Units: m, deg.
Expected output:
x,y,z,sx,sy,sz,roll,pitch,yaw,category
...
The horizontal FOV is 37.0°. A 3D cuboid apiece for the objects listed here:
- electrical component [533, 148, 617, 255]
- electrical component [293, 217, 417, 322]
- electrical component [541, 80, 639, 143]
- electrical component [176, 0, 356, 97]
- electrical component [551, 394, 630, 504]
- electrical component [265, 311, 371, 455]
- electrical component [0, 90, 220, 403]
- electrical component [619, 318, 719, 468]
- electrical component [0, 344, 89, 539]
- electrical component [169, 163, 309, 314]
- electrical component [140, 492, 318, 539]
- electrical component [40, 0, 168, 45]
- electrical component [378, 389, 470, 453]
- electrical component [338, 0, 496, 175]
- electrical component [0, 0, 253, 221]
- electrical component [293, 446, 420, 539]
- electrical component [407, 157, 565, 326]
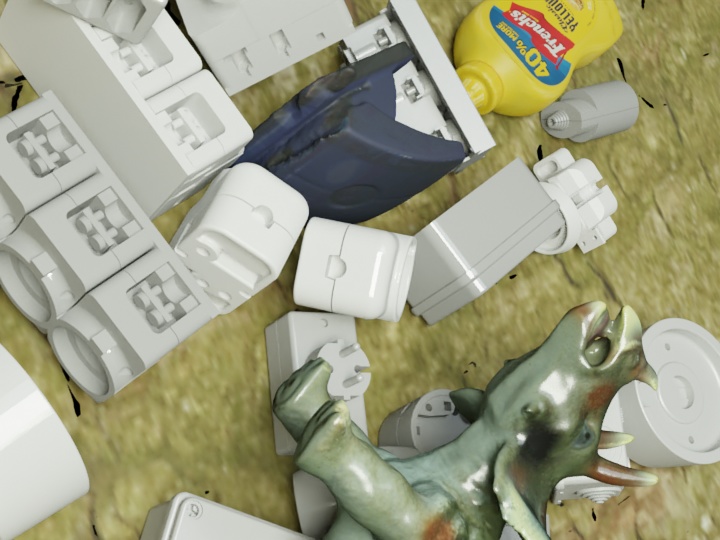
x,y,z,sx,sy,sz,roll,pitch,yaw,category
0.153,-0.046,0.816,0.057,0.058,0.078,-32,90,-38,electrical component
0.000,0.000,0.671,0.059,0.095,0.053,12,92,9,electrical component
0.184,-0.127,0.874,0.081,0.043,0.043,-18,81,-35,electrical component
-0.075,-0.196,0.676,0.089,0.061,0.150,-26,54,4,electrical component
0.151,0.108,0.730,0.048,0.099,0.099,-5,70,7,electrical component
-0.019,0.065,0.658,0.047,0.076,0.083,4,70,-30,electrical component
-0.160,-0.007,0.592,0.062,0.089,0.150,-39,94,-35,electrical component
0.225,0.096,0.802,0.108,0.060,0.108,11,66,-27,electrical component
-0.192,0.086,0.530,0.060,0.108,0.108,-37,93,-30,electrical component
-0.075,-0.021,0.645,0.054,0.095,0.059,34,57,-16,electrical component
-0.074,0.192,0.588,0.109,0.056,0.108,25,60,-21,electrical component
-0.134,-0.177,0.587,0.066,0.047,0.076,23,61,-22,electrical component
0.044,0.109,0.696,0.055,0.047,0.055,11,66,-27,electrical component
0.037,-0.123,0.768,0.063,0.078,0.121,-28,87,-6,electrical component
-0.140,-0.114,0.645,0.062,0.089,0.150,-38,93,-36,electrical component
0.004,0.151,0.651,0.077,0.044,0.079,-11,116,-2,electrical component
0.079,-0.019,0.749,0.113,0.078,0.057,-37,89,-36,electrical component
